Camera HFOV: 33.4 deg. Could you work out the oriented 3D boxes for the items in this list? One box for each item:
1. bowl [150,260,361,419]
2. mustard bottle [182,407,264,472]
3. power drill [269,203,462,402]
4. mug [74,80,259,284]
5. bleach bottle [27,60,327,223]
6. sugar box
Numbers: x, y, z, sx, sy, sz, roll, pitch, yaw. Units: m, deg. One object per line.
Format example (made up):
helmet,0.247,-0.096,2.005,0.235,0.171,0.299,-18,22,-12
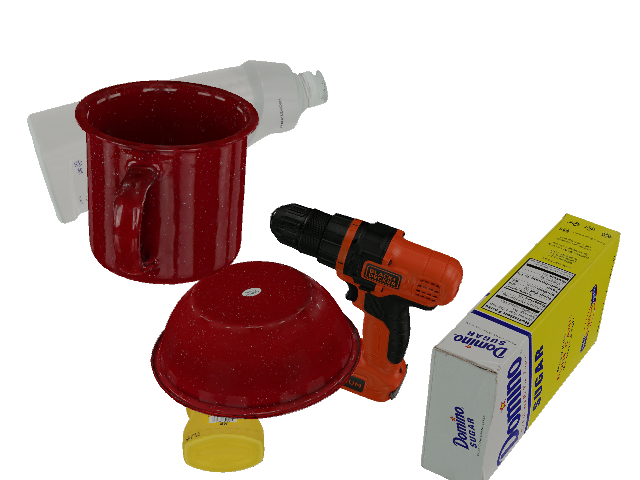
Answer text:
bowl,-0.050,0.062,0.805,0.162,0.055,0.162,-2,30,1
mustard bottle,-0.121,0.209,1.332,0.096,0.058,0.191,-3,26,-4
power drill,0.029,0.060,1.017,0.184,0.188,0.057,21,44,11
mug,-0.082,-0.024,0.550,0.093,0.081,0.117,7,28,3
bleach bottle,-0.116,-0.095,0.918,0.250,0.068,0.102,-17,-31,-12
sugar box,0.125,0.064,0.651,0.048,0.093,0.176,20,38,26
